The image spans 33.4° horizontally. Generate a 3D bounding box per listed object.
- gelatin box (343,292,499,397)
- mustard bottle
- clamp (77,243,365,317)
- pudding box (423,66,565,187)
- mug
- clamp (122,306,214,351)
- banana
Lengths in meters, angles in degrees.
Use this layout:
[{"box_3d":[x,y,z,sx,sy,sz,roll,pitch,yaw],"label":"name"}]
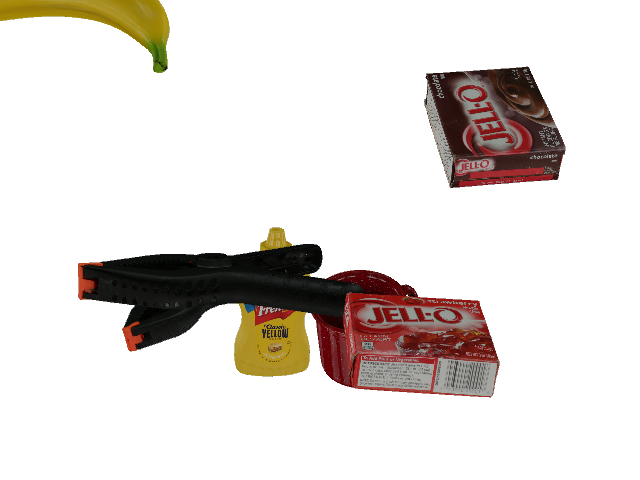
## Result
[{"box_3d":[0.060,0.063,0.663,0.089,0.030,0.073,4,26,-4],"label":"gelatin box"},{"box_3d":[-0.058,0.075,1.347,0.096,0.192,0.058,0,21,-9],"label":"mustard bottle"},{"box_3d":[-0.074,0.031,0.804,0.209,0.036,0.165,-2,10,-19],"label":"clamp"},{"box_3d":[0.138,-0.093,0.868,0.090,0.039,0.113,-4,43,-6],"label":"pudding box"},{"box_3d":[0.048,0.084,1.044,0.117,0.081,0.093,-27,43,-26],"label":"mug"},{"box_3d":[-0.141,0.067,1.161,0.120,0.039,0.171,-6,25,33],"label":"clamp"},{"box_3d":[-0.193,-0.181,0.824,0.198,0.069,0.037,15,-38,19],"label":"banana"}]
